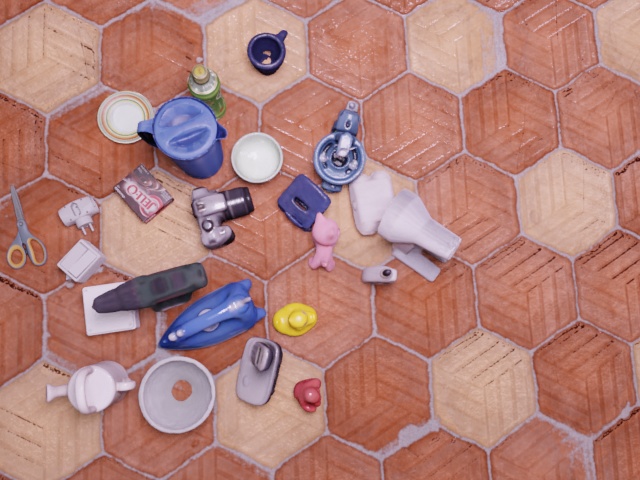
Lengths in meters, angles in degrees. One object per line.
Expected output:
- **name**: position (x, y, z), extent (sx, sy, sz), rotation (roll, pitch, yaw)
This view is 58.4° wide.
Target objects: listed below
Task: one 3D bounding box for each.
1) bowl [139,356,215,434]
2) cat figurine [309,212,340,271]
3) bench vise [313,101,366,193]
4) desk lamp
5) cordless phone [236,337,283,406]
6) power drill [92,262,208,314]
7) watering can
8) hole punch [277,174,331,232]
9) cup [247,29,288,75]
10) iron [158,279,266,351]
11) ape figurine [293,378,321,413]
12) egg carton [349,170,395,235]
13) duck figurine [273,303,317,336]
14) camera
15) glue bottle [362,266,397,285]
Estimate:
- **bowl**: position (-0.315, 0.343, 1.286), extent (0.167, 0.074, 0.167), rotation (1, 83, -4)
- **cat figurine**: position (0.012, 0.005, 1.330), extent (0.067, 0.117, 0.128), rotation (4, 83, -3)
- **bench vise**: position (0.043, -0.227, 1.310), extent (0.121, 0.219, 0.207), rotation (-4, 83, -4)
- **desk lamp**: position (0.226, -0.010, 1.300), extent (0.203, 0.213, 0.118), rotation (35, 82, 1)
- **cordless phone**: position (-0.134, 0.290, 1.250), extent (0.094, 0.185, 0.148), rotation (10, 82, -3)
- **power drill**: position (-0.353, 0.112, 1.244), extent (0.229, 0.208, 0.075), rotation (-19, 84, -6)
- **watering can**: position (-0.488, 0.319, 1.216), extent (0.173, 0.194, 0.101), rotation (-26, 85, -7)
- **hole punch**: position (-0.037, -0.086, 1.351), extent (0.108, 0.091, 0.101), rotation (43, 82, 2)
- **cup**: position (-0.120, -0.451, 1.388), extent (0.091, 0.095, 0.118), rotation (40, 82, 2)
- **iron**: position (-0.254, 0.183, 1.276), extent (0.258, 0.141, 0.118), rotation (-27, 85, -7)
- **ape figurine**: position (-0.022, 0.351, 1.298), extent (0.076, 0.092, 0.078), rotation (31, 82, 0)
- **egg carton**: position (0.128, -0.089, 1.375), extent (0.107, 0.069, 0.150), rotation (-11, 84, -5)
- **duck figurine**: position (-0.057, 0.184, 1.319), extent (0.104, 0.086, 0.077), rotation (-7, 83, -5)
- **camera**: position (-0.221, -0.064, 1.330), extent (0.137, 0.100, 0.143), rotation (-16, 84, -6)
- **glue bottle**: position (0.142, 0.079, 1.303), extent (0.078, 0.173, 0.037), rotation (4, 82, -3)
